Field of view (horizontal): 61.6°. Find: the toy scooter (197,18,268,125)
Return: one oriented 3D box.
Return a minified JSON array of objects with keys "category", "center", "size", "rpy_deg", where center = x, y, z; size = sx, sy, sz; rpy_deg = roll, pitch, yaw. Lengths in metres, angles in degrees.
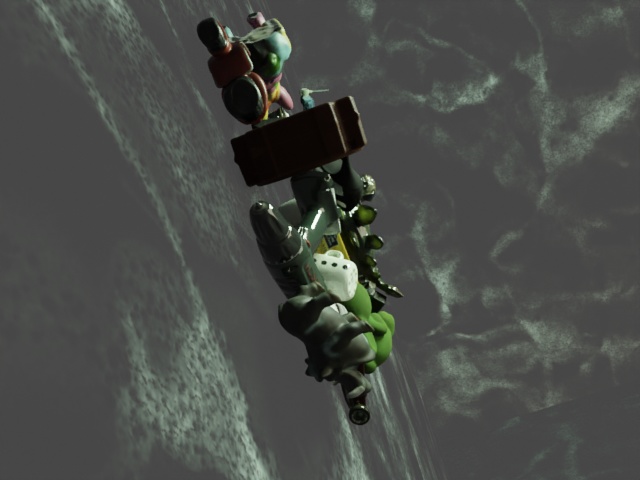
[{"category":"toy scooter","center":[-0.139,-0.278,0.907],"size":[0.183,0.075,0.135],"rpy_deg":[64,7,-6]}]

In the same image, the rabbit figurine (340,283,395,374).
[{"category":"rabbit figurine","center":[0.070,0.172,1.071],"size":[0.159,0.121,0.170],"rpy_deg":[-68,144,-55]}]

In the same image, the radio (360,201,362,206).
[{"category":"radio","center":[0.052,-0.127,1.320],"size":[0.131,0.073,0.229],"rpy_deg":[-91,166,-79]}]

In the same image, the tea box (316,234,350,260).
[{"category":"tea box","center":[-0.002,-0.003,1.073],"size":[0.169,0.068,0.098],"rpy_deg":[67,-10,-13]}]

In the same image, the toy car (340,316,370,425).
[{"category":"toy car","center":[0.060,0.233,0.955],"size":[0.089,0.053,0.202],"rpy_deg":[-97,-176,-73]}]

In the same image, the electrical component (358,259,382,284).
[{"category":"electrical component","center":[0.113,0.056,1.362],"size":[0.134,0.058,0.114],"rpy_deg":[-59,131,-82]}]

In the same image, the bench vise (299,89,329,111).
[{"category":"bench vise","center":[-0.027,-0.302,1.524],"size":[0.224,0.129,0.240],"rpy_deg":[-113,-164,-58]}]

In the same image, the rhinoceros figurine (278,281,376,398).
[{"category":"rhinoceros figurine","center":[0.018,0.147,0.762],"size":[0.190,0.112,0.073],"rpy_deg":[52,-15,-24]}]

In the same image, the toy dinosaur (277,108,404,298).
[{"category":"toy dinosaur","center":[0.036,-0.067,1.157],"size":[0.471,0.105,0.198],"rpy_deg":[53,-21,7]}]

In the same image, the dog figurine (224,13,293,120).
[{"category":"dog figurine","center":[-0.109,-0.328,1.078],"size":[0.192,0.108,0.219],"rpy_deg":[45,-16,43]}]

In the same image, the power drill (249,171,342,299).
[{"category":"power drill","center":[-0.028,-0.018,0.818],"size":[0.207,0.086,0.231],"rpy_deg":[-80,156,-49]}]

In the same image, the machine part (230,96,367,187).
[{"category":"machine part","center":[-0.029,-0.155,0.863],"size":[0.201,0.201,0.087],"rpy_deg":[-69,140,-79]}]

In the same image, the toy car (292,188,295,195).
[{"category":"toy car","center":[-0.034,-0.154,1.320],"size":[0.202,0.074,0.056],"rpy_deg":[-101,172,-52]}]

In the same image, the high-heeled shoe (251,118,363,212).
[{"category":"high-heeled shoe","center":[-0.026,-0.147,1.042],"size":[0.086,0.249,0.145],"rpy_deg":[-43,144,-37]}]

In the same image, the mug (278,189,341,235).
[{"category":"mug","center":[-0.022,-0.056,0.973],"size":[0.081,0.107,0.109],"rpy_deg":[25,54,-87]}]

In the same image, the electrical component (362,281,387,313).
[{"category":"electrical component","center":[0.095,0.135,1.151],"size":[0.078,0.102,0.045],"rpy_deg":[34,38,-6]}]

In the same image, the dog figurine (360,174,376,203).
[{"category":"dog figurine","center":[0.059,-0.129,1.476],"size":[0.172,0.191,0.121],"rpy_deg":[-101,168,-59]}]

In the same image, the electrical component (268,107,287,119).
[{"category":"electrical component","center":[-0.080,-0.259,1.323],"size":[0.119,0.048,0.075],"rpy_deg":[53,16,-30]}]
